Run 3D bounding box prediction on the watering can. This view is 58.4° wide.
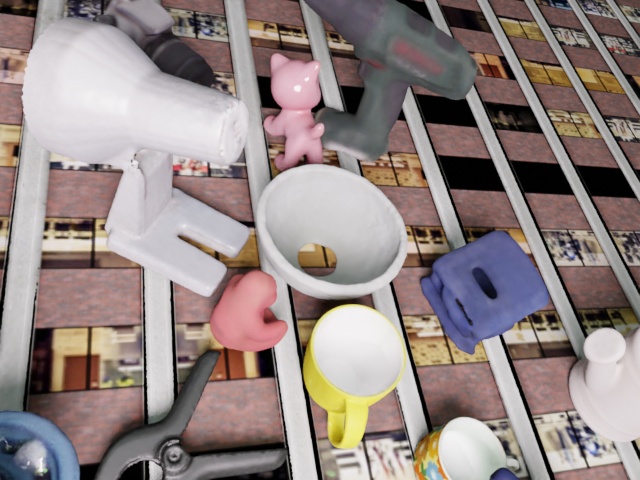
[{"bbox_3d":[0.352,0.134,0.590,0.173,0.194,0.101,-5,59,-23],"label":"watering can"}]

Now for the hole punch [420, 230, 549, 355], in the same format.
[{"bbox_3d":[0.184,0.057,0.646,0.101,0.091,0.108,-15,63,-28],"label":"hole punch"}]

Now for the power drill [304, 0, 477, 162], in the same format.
[{"bbox_3d":[0.062,-0.199,0.703,0.230,0.208,0.075,15,53,-10],"label":"power drill"}]

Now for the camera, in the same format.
[{"bbox_3d":[-0.207,-0.218,0.685,0.136,0.100,0.143,36,52,6],"label":"camera"}]

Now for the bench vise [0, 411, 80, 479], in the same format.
[{"bbox_3d":[-0.183,0.175,0.346,0.207,0.219,0.122,35,52,6],"label":"bench vise"}]

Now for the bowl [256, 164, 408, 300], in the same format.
[{"bbox_3d":[0.006,0.002,0.628,0.168,0.074,0.167,10,54,-14],"label":"bowl"}]

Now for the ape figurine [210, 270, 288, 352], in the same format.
[{"bbox_3d":[-0.065,0.062,0.549,0.076,0.092,0.077,-11,61,-26],"label":"ape figurine"}]

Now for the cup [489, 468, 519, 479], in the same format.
[{"bbox_3d":[0.170,0.263,0.496,0.092,0.095,0.117,-18,65,-29],"label":"cup"}]

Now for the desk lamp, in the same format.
[{"bbox_3d":[-0.154,-0.076,0.535,0.203,0.213,0.118,27,52,-1],"label":"desk lamp"}]

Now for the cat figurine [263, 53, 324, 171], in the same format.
[{"bbox_3d":[-0.025,-0.164,0.705,0.067,0.117,0.127,-8,60,-25],"label":"cat figurine"}]
